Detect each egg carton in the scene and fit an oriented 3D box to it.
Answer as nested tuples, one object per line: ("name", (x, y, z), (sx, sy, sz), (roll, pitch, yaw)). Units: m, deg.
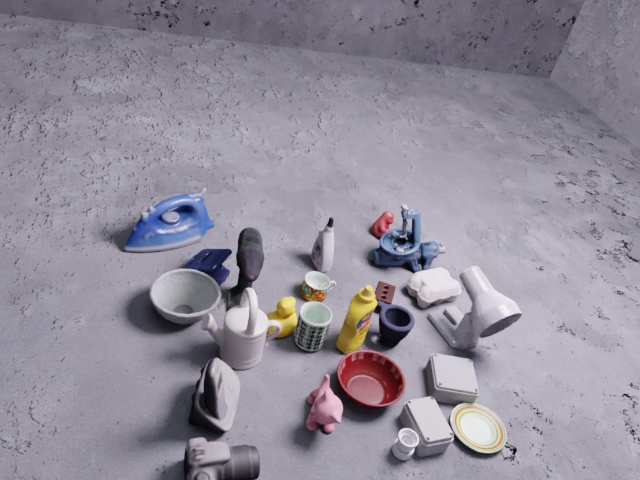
("egg carton", (0.325, 0.136, 1.639), (0.151, 0.069, 0.107), (-11, 43, -30))

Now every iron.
("iron", (-0.418, -0.059, 1.577), (0.259, 0.141, 0.118), (-22, 50, -39))

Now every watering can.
("watering can", (-0.174, 0.194, 1.286), (0.173, 0.194, 0.100), (-15, 46, -34))

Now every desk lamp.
("desk lamp", (0.396, 0.186, 1.476), (0.118, 0.213, 0.202), (-9, 43, -29))

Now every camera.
("camera", (-0.178, 0.429, 1.056), (0.137, 0.101, 0.143), (-1, 39, -20))

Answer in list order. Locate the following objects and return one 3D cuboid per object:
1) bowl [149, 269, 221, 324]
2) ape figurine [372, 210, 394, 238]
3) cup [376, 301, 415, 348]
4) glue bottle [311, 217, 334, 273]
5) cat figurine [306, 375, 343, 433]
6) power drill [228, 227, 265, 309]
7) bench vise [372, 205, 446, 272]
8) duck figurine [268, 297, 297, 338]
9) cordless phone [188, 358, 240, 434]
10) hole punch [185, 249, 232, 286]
("bowl", (-0.327, 0.150, 1.391), (0.167, 0.075, 0.167), (10, 37, -7))
("ape figurine", (0.209, -0.052, 1.825), (0.076, 0.092, 0.078), (22, 37, 10))
("cup", (0.175, 0.219, 1.458), (0.092, 0.095, 0.117), (-22, 50, -39))
("glue bottle", (0.015, 0.006, 1.615), (0.037, 0.173, 0.078), (-9, 43, -28))
("cat figurine", (0.013, 0.347, 1.215), (0.067, 0.118, 0.127), (9, 37, -7))
("power drill", (-0.179, 0.085, 1.414), (0.076, 0.208, 0.229), (6, 37, -11))
("bench vise", (0.272, -0.011, 1.687), (0.208, 0.220, 0.121), (-5, 41, -24))
("duck figurine", (-0.091, 0.184, 1.419), (0.077, 0.086, 0.105), (23, 37, 12))
("cordless phone", (-0.206, 0.286, 1.162), (0.094, 0.185, 0.147), (10, 37, -6))
("hole punch", (-0.294, 0.065, 1.499), (0.101, 0.091, 0.109), (21, 37, 9))
